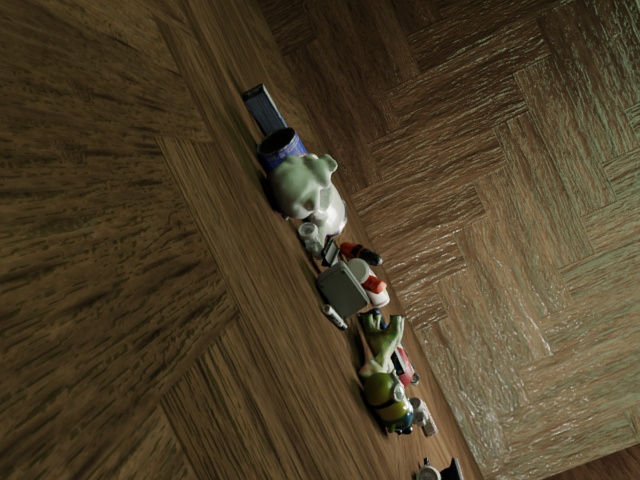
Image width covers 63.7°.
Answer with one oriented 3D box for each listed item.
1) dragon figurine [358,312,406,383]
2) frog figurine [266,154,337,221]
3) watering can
[{"bbox_3d":[0.173,0.309,1.341,0.407,0.122,0.245,28,60,-67],"label":"dragon figurine"},{"bbox_3d":[-0.033,-0.125,1.128,0.139,0.159,0.122,67,9,14],"label":"frog figurine"},{"bbox_3d":[0.004,-0.072,1.425,0.220,0.103,0.355,51,29,-58],"label":"watering can"}]
